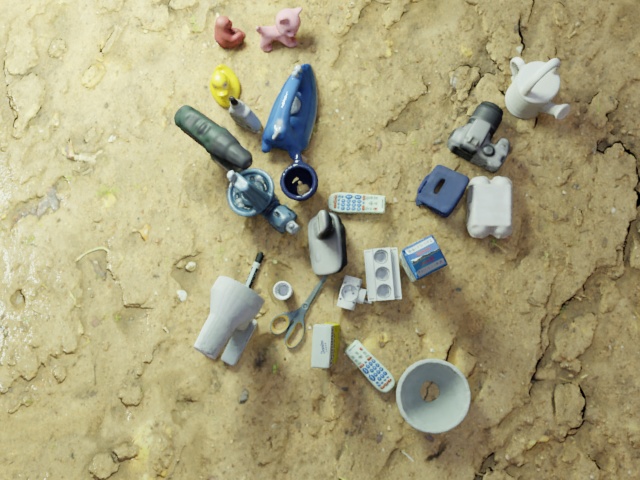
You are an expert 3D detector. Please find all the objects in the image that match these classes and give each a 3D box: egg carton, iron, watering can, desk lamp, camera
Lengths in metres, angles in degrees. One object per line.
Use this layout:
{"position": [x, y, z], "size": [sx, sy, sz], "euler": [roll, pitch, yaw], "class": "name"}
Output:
{"position": [0.401, -0.077, 1.356], "size": [0.107, 0.069, 0.150], "euler": [0, 84, 5], "class": "egg carton"}
{"position": [-0.069, -0.333, 1.387], "size": [0.118, 0.141, 0.258], "euler": [14, 85, 7], "class": "iron"}
{"position": [0.503, -0.352, 1.313], "size": [0.172, 0.194, 0.101], "euler": [32, 88, 8], "class": "watering can"}
{"position": [-0.208, 0.190, 1.307], "size": [0.118, 0.213, 0.203], "euler": [26, 87, 7], "class": "desk lamp"}
{"position": [0.393, -0.253, 1.359], "size": [0.143, 0.101, 0.137], "euler": [30, 87, 7], "class": "camera"}

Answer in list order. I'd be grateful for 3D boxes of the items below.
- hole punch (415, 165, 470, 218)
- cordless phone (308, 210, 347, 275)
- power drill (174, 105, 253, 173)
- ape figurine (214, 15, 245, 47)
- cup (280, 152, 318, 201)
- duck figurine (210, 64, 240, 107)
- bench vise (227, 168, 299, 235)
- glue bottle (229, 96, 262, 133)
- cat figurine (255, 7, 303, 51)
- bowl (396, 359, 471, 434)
{"position": [0.288, -0.117, 1.359], "size": [0.101, 0.091, 0.109], "euler": [31, 87, 8], "class": "hole punch"}
{"position": [0.012, 0.005, 1.322], "size": [0.094, 0.185, 0.147], "euler": [-9, 83, 4], "class": "cordless phone"}
{"position": [-0.232, -0.223, 1.356], "size": [0.229, 0.208, 0.075], "euler": [36, 88, 8], "class": "power drill"}
{"position": [-0.238, -0.534, 1.448], "size": [0.076, 0.092, 0.078], "euler": [-28, 82, 2], "class": "ape figurine"}
{"position": [-0.047, -0.146, 1.389], "size": [0.091, 0.095, 0.118], "euler": [-5, 83, 5], "class": "cup"}
{"position": [-0.246, -0.397, 1.437], "size": [0.077, 0.086, 0.104], "euler": [-9, 83, 4], "class": "duck figurine"}
{"position": [-0.131, -0.101, 1.328], "size": [0.207, 0.220, 0.121], "euler": [22, 86, 7], "class": "bench vise"}
{"position": [-0.191, -0.311, 1.379], "size": [0.078, 0.173, 0.037], "euler": [30, 87, 8], "class": "glue bottle"}
{"position": [-0.099, -0.531, 1.423], "size": [0.127, 0.118, 0.067], "euler": [-11, 83, 4], "class": "cat figurine"}
{"position": [0.258, 0.354, 1.320], "size": [0.167, 0.075, 0.167], "euler": [-1, 84, 5], "class": "bowl"}
